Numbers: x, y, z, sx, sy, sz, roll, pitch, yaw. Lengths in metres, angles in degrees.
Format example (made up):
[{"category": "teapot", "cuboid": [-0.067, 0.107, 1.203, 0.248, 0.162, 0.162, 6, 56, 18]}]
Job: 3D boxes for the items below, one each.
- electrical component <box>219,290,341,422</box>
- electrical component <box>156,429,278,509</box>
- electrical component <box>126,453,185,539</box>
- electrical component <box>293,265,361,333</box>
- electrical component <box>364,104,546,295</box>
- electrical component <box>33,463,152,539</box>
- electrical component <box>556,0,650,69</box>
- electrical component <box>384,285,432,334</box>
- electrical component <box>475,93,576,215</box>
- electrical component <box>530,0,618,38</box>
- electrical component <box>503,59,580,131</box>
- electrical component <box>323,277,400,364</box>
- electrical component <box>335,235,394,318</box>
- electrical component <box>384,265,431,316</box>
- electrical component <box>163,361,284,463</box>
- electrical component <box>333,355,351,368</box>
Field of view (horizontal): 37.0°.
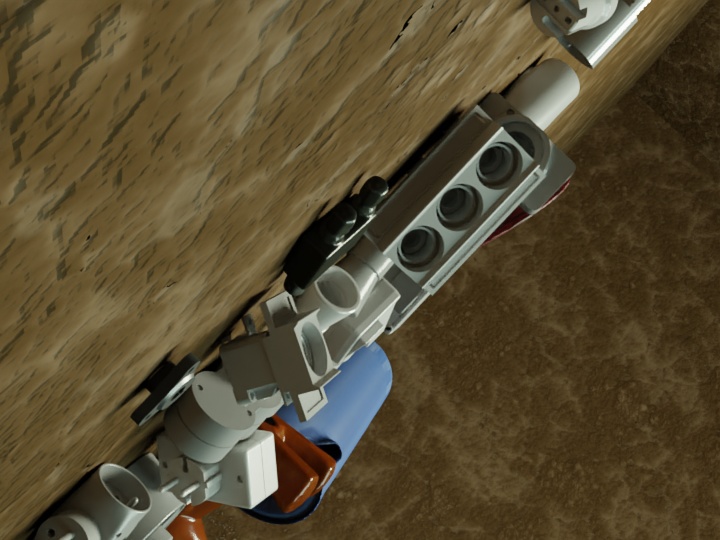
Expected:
[{"category": "electrical component", "cuboid": [-0.054, 0.059, 0.704, 0.064, 0.081, 0.042, -17, -176, 21]}, {"category": "electrical component", "cuboid": [-0.116, 0.148, 0.791, 0.076, 0.083, 0.047, -26, 117, -58]}, {"category": "electrical component", "cuboid": [-0.182, 0.203, 0.840, 0.108, 0.060, 0.108, -46, 174, -6]}, {"category": "electrical component", "cuboid": [-0.035, 0.031, 0.818, 0.065, 0.044, 0.044, -45, 177, 38]}, {"category": "electrical component", "cuboid": [0.064, -0.054, 0.791, 0.121, 0.079, 0.063, -47, -156, 5]}, {"category": "electrical component", "cuboid": [-0.182, 0.170, 0.691, 0.077, 0.043, 0.079, -47, 174, 10]}, {"category": "electrical component", "cuboid": [0.197, -0.204, 0.854, 0.081, 0.043, 0.043, -47, 175, 7]}, {"category": "electrical component", "cuboid": [0.038, 0.026, 1.221, 0.096, 0.062, 0.061, -48, 174, 14]}, {"category": "electrical component", "cuboid": [0.122, -0.092, 0.853, 0.050, 0.089, 0.056, -47, 175, 3]}, {"category": "electrical component", "cuboid": [0.131, -0.165, 0.663, 0.046, 0.040, 0.040, -33, 167, -44]}, {"category": "electrical component", "cuboid": [0.144, -0.136, 0.938, 0.077, 0.044, 0.079, -43, 174, -30]}, {"category": "electrical component", "cuboid": [-0.006, 0.037, 0.968, 0.062, 0.061, 0.096, -44, 174, -27]}, {"category": "electrical component", "cuboid": [0.000, 0.000, 0.859, 0.065, 0.044, 0.044, -50, 176, -15]}, {"category": "electrical component", "cuboid": [0.043, -0.004, 1.077, 0.061, 0.061, 0.096, -47, -178, 11]}, {"category": "electrical component", "cuboid": [-0.078, 0.080, 0.773, 0.073, 0.052, 0.138, -48, 174, 24]}, {"category": "electrical component", "cuboid": [-0.014, 0.052, 1.066, 0.138, 0.052, 0.073, -40, 172, -47]}]
